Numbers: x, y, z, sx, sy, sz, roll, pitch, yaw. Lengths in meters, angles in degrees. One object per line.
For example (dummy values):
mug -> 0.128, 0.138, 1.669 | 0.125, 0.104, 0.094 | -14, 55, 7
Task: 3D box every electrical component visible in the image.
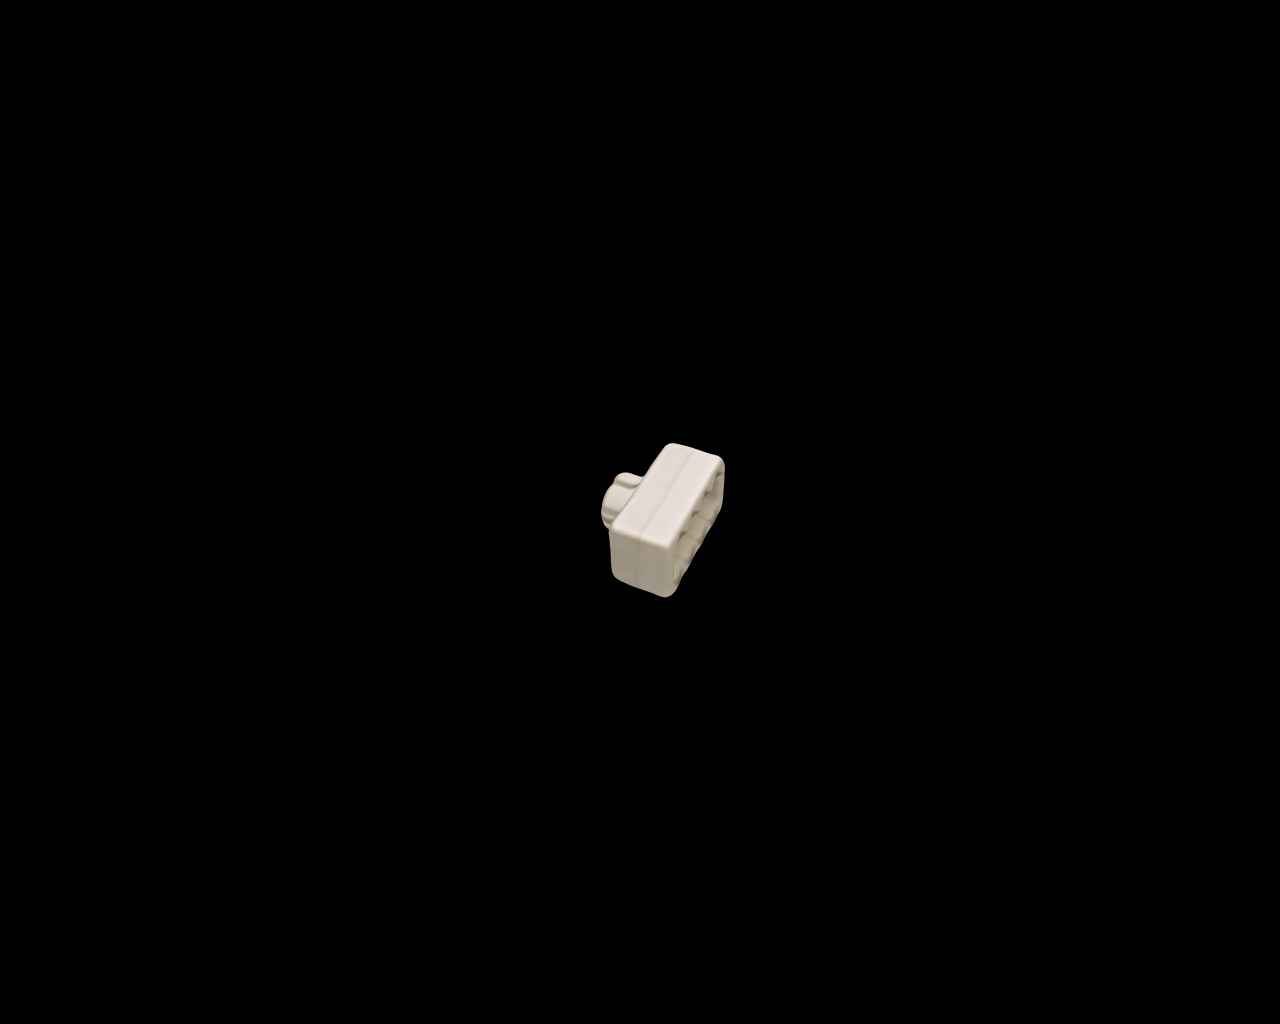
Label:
electrical component -> 0.001, -0.003, 0.650 | 0.076, 0.047, 0.083 | 20, 50, 17
